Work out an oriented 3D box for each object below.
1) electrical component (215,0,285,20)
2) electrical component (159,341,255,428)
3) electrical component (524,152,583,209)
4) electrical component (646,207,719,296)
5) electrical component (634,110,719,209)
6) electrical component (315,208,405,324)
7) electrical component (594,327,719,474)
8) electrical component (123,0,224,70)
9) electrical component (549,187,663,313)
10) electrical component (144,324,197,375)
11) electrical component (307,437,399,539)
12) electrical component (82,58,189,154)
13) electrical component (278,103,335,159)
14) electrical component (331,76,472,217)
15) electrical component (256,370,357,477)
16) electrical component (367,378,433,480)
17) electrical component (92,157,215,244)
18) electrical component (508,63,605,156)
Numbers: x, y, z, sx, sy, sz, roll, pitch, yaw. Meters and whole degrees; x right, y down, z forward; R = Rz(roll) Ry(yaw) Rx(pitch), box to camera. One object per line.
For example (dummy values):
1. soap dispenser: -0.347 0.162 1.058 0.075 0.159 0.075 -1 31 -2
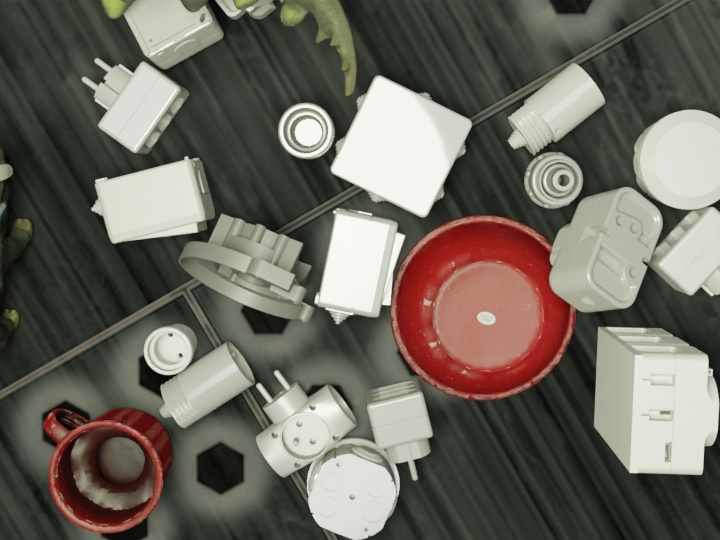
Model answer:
1. electrical component: -0.085 -0.242 0.880 0.078 0.057 0.058 -39 93 4
2. electrical component: -0.135 0.101 0.917 0.081 0.043 0.043 -33 94 4
3. electrical component: 0.163 -0.074 0.887 0.048 0.062 0.048 0 95 1
4. electrical component: 0.293 -0.004 0.899 0.077 0.047 0.065 42 94 -3
5. electrical component: 0.267 -0.091 0.890 0.080 0.051 0.080 0 95 1
6. electrical component: 0.000 0.000 0.897 0.061 0.061 0.096 12 95 0
7. electrical component: 0.233 0.100 0.857 0.062 0.150 0.089 1 95 2
8. electrical component: -0.162 -0.222 0.885 0.062 0.061 0.096 -28 86 3
9. electrical component: 0.198 -0.015 0.881 0.054 0.059 0.095 34 69 -21
10. electrical component: -0.159 0.065 0.913 0.040 0.046 0.040 0 95 1
11. electrical component: -0.006 0.187 0.918 0.080 0.051 0.080 0 95 1
12. electrical component: -0.195 -0.145 0.895 0.077 0.047 0.065 36 95 -2
13. electrical component: -0.043 -0.114 0.891 0.045 0.055 0.045 0 95 1
14. electrical component: 0.034 -0.102 0.894 0.100 0.048 0.099 26 95 -1
15. electrical component: -0.056 0.123 0.917 0.077 0.044 0.079 -36 94 4
16. electrical component: 0.037 0.138 0.906 0.047 0.065 0.076 -14 94 1
17. electrical component: -0.174 -0.053 0.895 0.096 0.061 0.061 -14 94 2
18. electrical component: 0.157 -0.129 0.892 0.081 0.043 0.043 -38 93 4
